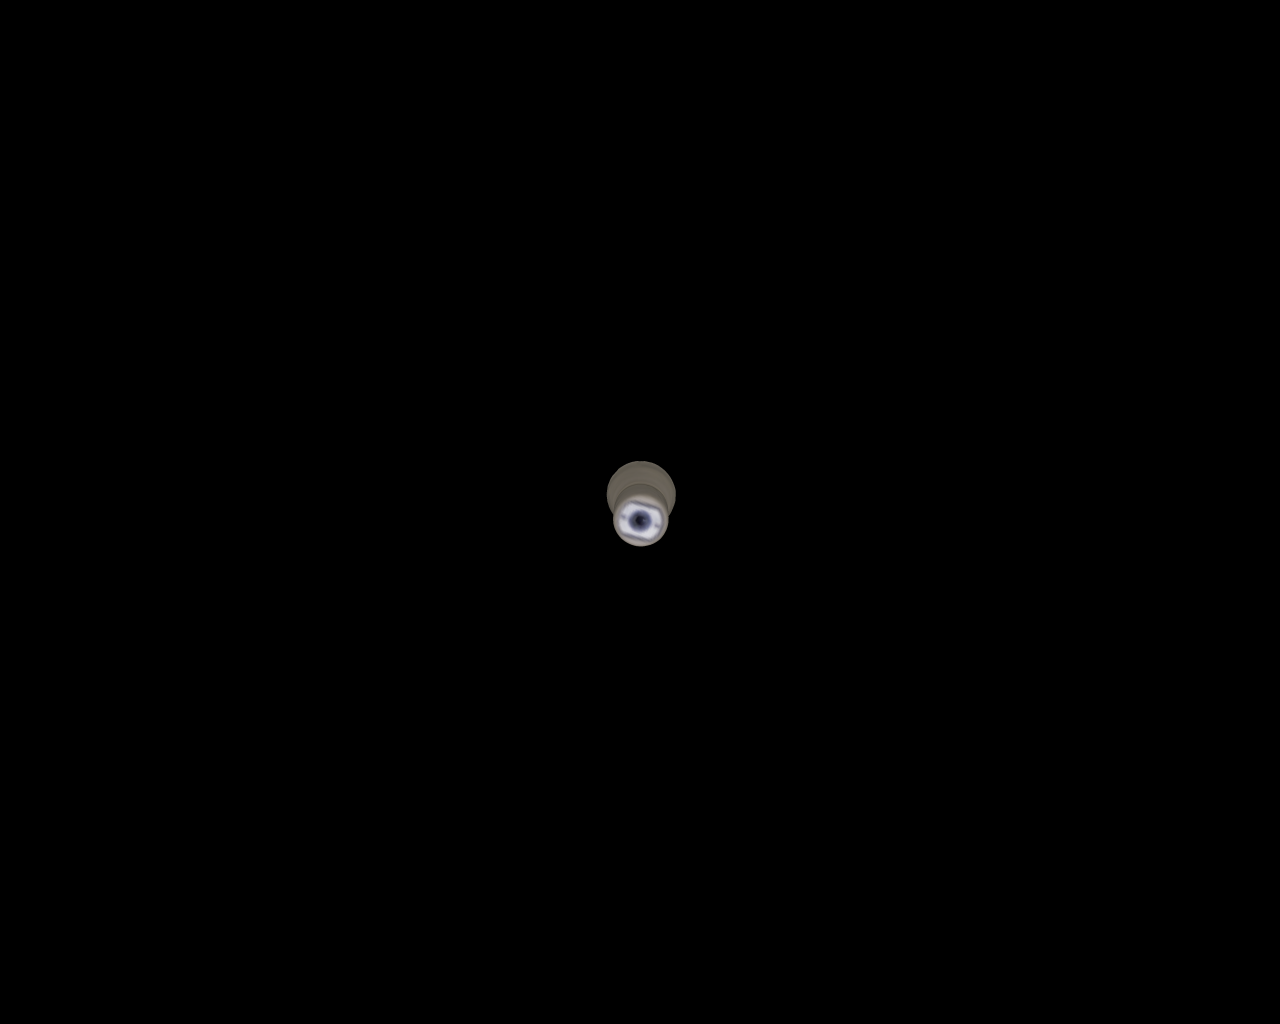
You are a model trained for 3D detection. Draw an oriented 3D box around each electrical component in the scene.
[{"bbox_3d":[0.001,-0.003,0.650,0.044,0.044,0.065,0,16,0],"label":"electrical component"}]
